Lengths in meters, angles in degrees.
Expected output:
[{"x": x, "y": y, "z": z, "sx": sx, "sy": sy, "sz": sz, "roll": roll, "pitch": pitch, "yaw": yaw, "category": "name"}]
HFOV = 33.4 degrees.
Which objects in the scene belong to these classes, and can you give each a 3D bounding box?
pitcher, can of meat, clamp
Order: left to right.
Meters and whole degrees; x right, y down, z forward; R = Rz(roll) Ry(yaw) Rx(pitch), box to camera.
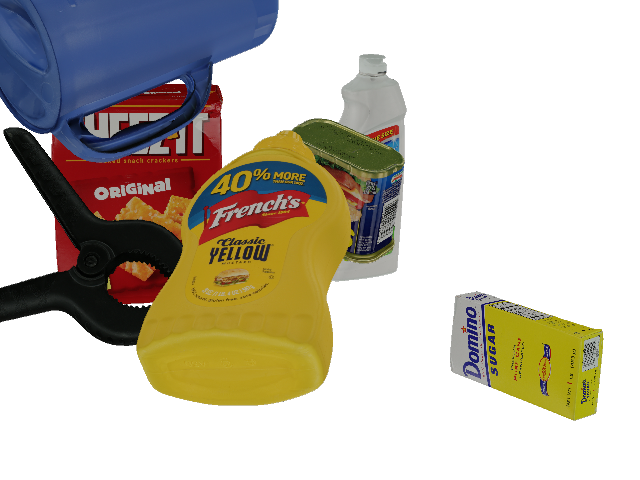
[{"x": -0.167, "y": 0.009, "z": 0.775, "sx": 0.210, "sy": 0.164, "sz": 0.036, "roll": 13, "pitch": -18, "yaw": -2, "category": "clamp"}, {"x": -0.152, "y": -0.178, "z": 0.907, "sx": 0.242, "sy": 0.149, "sz": 0.145, "roll": -26, "pitch": 43, "yaw": -35, "category": "pitcher"}, {"x": 0.016, "y": -0.042, "z": 0.872, "sx": 0.102, "sy": 0.084, "sz": 0.057, "roll": 27, "pitch": 37, "yaw": 28, "category": "can of meat"}]

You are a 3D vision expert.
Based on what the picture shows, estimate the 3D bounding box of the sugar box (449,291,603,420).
[{"x": 0.217, "y": 0.121, "z": 1.150, "sx": 0.048, "sy": 0.093, "sz": 0.177, "roll": -8, "pitch": 16, "yaw": -41, "category": "sugar box"}]

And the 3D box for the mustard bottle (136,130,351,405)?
[{"x": -0.033, "y": 0.002, "z": 0.596, "sx": 0.096, "sy": 0.058, "sz": 0.191, "roll": -4, "pitch": 41, "yaw": 15, "category": "mustard bottle"}]

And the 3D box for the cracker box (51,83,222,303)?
[{"x": -0.180, "y": -0.044, "z": 1.059, "sx": 0.164, "sy": 0.214, "sz": 0.072, "roll": -1, "pitch": 21, "yaw": -11, "category": "cracker box"}]

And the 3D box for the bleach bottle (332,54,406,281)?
[{"x": 0.046, "y": -0.084, "z": 1.212, "sx": 0.102, "sy": 0.251, "sz": 0.068, "roll": -7, "pitch": 21, "yaw": -24, "category": "bleach bottle"}]
